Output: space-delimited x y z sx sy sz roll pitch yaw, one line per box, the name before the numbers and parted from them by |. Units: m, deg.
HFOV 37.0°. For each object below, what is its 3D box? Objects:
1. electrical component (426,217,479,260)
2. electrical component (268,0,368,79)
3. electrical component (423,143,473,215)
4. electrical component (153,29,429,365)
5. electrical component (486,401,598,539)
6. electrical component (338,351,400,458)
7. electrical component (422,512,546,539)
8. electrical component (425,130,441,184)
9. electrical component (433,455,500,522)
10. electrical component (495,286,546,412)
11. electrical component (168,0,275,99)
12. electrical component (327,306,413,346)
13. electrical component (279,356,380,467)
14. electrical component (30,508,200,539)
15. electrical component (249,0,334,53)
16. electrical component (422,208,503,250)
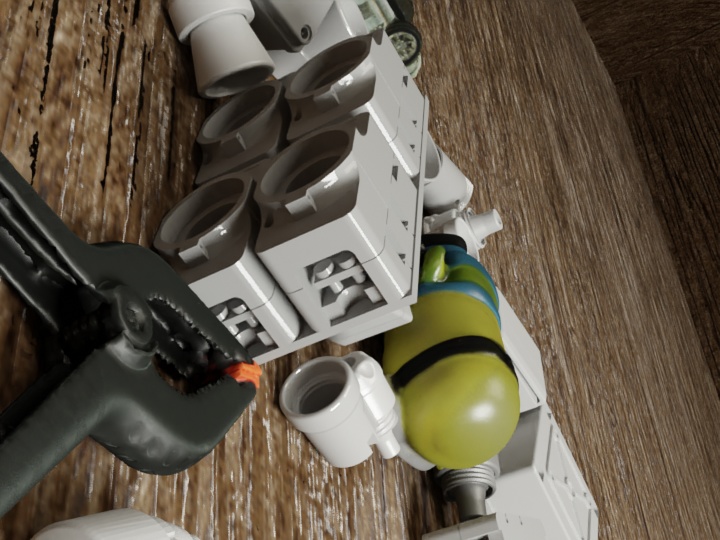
electrical component | 0.062 -0.014 0.819 0.040 0.046 0.040 52 25 -37
electrical component | -0.032 -0.149 0.693 0.044 0.065 0.044 52 25 -37
electrical component | 0.065 -0.070 0.889 0.081 0.043 0.043 38 35 -55
electrical component | -0.029 -0.043 0.531 0.060 0.105 0.186 56 23 -28
electrical component | 0.127 0.167 0.780 0.108 0.056 0.108 63 20 -12
electrical component | 0.004 0.077 0.593 0.061 0.035 0.035 62 20 -21
electrical component | 0.076 0.177 0.638 0.089 0.056 0.050 30 42 -60
electrical component | 0.005 -0.095 0.732 0.099 0.064 0.099 52 25 -37
electrical component | 0.068 0.131 0.688 0.043 0.043 0.062 45 31 -46
electrical component | 0.088 0.063 0.782 0.096 0.062 0.061 53 25 -36
electrical component | -0.076 -0.128 0.589 0.055 0.045 0.045 69 20 5
electrical component | 0.000 0.000 0.646 0.076 0.047 0.083 30 41 -66
electrical component | -0.014 0.073 0.547 0.040 0.040 0.046 -89 156 -48
electrical component | -0.077 0.099 0.354 0.078 0.040 0.040 11 59 -67
electrical component | -0.056 -0.204 0.639 0.108 0.056 0.108 48 60 -44
electrical component | 0.083 -0.030 0.867 0.048 0.062 0.048 52 25 -37
